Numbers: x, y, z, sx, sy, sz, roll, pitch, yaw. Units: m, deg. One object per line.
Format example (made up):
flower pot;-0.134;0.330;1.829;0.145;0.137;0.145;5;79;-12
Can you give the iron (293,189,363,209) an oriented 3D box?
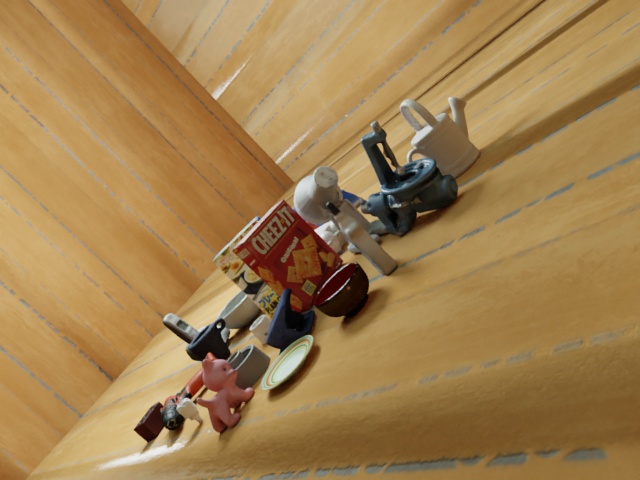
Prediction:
iron;0.003;-0.104;1.815;0.258;0.141;0.119;-38;12;30

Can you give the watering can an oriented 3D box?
watering can;0.250;-0.234;1.240;0.173;0.194;0.100;-49;12;-25

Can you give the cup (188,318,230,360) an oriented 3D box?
cup;-0.275;0.274;1.517;0.118;0.095;0.091;-48;11;-19

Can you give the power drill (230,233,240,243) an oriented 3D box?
power drill;-0.147;0.046;1.609;0.075;0.208;0.230;-30;18;52

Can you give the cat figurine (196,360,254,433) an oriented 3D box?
cat figurine;-0.195;0.285;1.104;0.067;0.118;0.128;-38;12;30

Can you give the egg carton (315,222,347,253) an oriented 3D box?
egg carton;0.014;0.006;1.543;0.150;0.069;0.107;-30;17;52

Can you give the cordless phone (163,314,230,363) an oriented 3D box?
cordless phone;-0.349;0.256;1.616;0.094;0.185;0.147;-41;11;14

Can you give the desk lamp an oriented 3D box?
desk lamp;0.046;-0.077;1.346;0.118;0.213;0.203;-47;11;-17

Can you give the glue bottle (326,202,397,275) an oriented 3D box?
glue bottle;0.073;-0.008;1.081;0.037;0.173;0.078;-44;11;-1

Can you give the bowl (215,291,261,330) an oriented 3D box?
bowl;-0.219;0.201;1.645;0.167;0.075;0.167;-42;11;10

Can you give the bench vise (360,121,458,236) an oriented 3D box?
bench vise;0.136;-0.118;1.144;0.207;0.220;0.121;-38;12;27

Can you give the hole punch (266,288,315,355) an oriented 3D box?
hole punch;-0.074;0.168;1.179;0.101;0.091;0.108;-41;11;15

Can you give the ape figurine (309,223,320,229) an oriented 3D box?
ape figurine;-0.017;-0.017;1.691;0.076;0.092;0.078;-42;11;8
